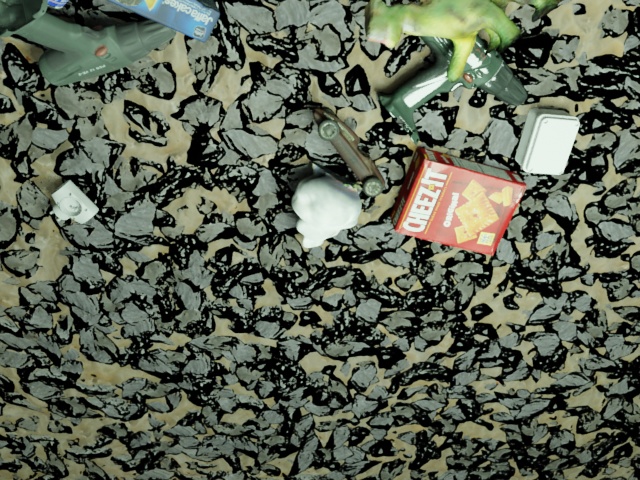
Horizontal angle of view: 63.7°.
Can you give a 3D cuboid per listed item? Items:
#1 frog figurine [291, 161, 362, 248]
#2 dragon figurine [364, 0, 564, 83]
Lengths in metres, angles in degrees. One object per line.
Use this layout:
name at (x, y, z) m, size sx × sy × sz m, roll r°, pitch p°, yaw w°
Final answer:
frog figurine at (0.003, -0.050, 0.984) m, size 0.136 × 0.125 × 0.158 m, roll 18°, pitch 107°, yaw -34°
dragon figurine at (0.229, -0.404, 0.785) m, size 0.413 × 0.121 × 0.242 m, roll -43°, pitch 95°, yaw -12°
